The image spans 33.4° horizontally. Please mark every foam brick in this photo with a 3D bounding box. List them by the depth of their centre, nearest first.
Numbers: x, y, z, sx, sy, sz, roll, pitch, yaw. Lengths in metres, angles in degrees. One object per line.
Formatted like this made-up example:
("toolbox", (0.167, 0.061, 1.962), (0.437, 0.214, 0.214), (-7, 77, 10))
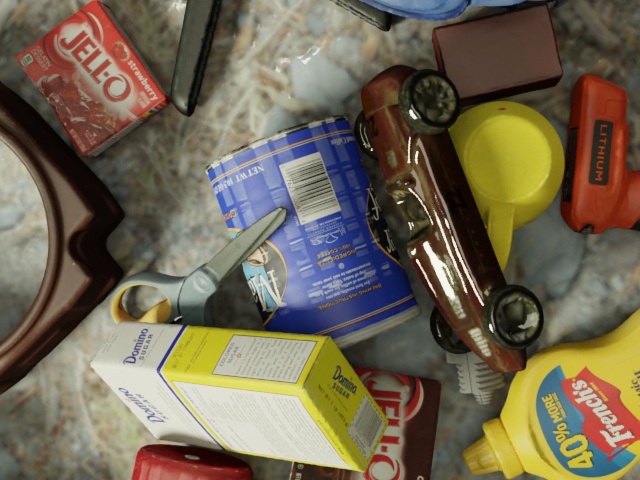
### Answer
("foam brick", (0.119, -0.123, 0.720), (0.078, 0.053, 0.051), (-12, 89, 5))

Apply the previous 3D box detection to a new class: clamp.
("clamp", (-0.068, -0.200, 0.745), (0.164, 0.036, 0.210), (-29, 91, 3))

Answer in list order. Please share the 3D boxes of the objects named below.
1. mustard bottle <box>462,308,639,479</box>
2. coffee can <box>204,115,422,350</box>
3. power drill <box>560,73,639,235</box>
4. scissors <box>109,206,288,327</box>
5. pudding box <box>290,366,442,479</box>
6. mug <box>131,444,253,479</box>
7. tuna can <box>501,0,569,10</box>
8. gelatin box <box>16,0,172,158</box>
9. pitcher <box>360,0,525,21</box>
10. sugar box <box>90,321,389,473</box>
("mustard bottle", (0.185, 0.111, 0.713), (0.191, 0.058, 0.096), (-25, 92, 5))
("coffee can", (-0.005, 0.001, 0.708), (0.103, 0.103, 0.140), (-21, 88, 5))
("power drill", (0.261, -0.063, 0.705), (0.187, 0.057, 0.184), (7, 91, 5))
("scissors", (-0.067, 0.043, 0.702), (0.202, 0.016, 0.096), (-19, 110, 43))
("pudding box", (0.030, 0.141, 0.711), (0.090, 0.039, 0.113), (8, 55, 6))
("mug", (-0.081, 0.189, 0.730), (0.117, 0.093, 0.081), (13, 86, -26))
("tuna can", (0.145, -0.200, 0.727), (0.086, 0.033, 0.086), (0, 90, 5))
("gelatin box", (-0.160, -0.115, 0.758), (0.073, 0.030, 0.089), (-35, 88, 4))
("pitcher", (0.091, -0.268, 0.674), (0.149, 0.145, 0.243), (31, 81, -31))
("sugar box", (-0.053, 0.097, 0.682), (0.177, 0.093, 0.048), (4, 50, 37))
